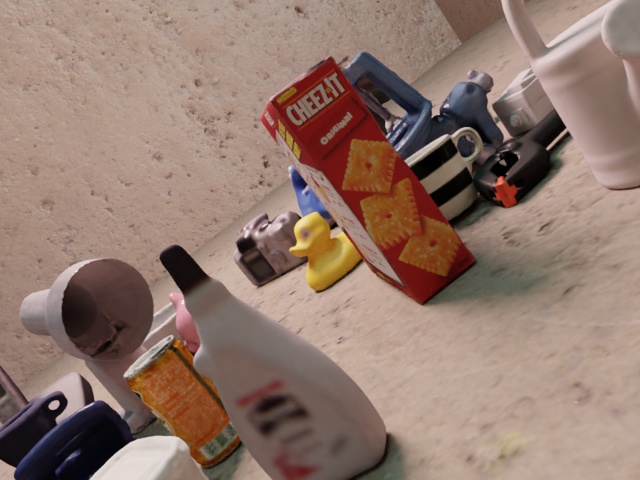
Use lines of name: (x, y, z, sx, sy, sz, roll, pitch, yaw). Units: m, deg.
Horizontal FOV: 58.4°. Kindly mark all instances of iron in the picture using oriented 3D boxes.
iron: (-0.011, -0.103, 1.102, 0.119, 0.141, 0.257, -40, 11, -16)

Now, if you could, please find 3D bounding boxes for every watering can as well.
watering can: (0.211, -0.143, 0.418, 0.101, 0.194, 0.172, -37, 11, -4)

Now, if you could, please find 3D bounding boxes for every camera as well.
camera: (-0.071, -0.009, 0.997, 0.143, 0.101, 0.137, -29, 13, 36)

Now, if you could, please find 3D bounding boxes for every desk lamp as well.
desk lamp: (-0.274, 0.136, 0.719, 0.202, 0.214, 0.118, -27, 15, 41)

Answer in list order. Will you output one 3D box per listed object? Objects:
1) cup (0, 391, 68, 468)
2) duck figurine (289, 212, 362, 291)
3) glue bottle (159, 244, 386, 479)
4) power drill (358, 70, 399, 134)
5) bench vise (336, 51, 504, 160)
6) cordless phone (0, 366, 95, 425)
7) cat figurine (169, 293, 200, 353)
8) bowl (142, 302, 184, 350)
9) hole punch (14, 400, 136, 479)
cup: (-0.386, 0.276, 0.800, 0.118, 0.095, 0.091, -39, 11, -10)
duck figurine: (0.007, 0.003, 0.741, 0.105, 0.086, 0.077, -41, 12, -24)
glue bottle: (-0.037, 0.073, 0.339, 0.078, 0.173, 0.037, -33, 12, 18)
power drill: (0.085, -0.199, 1.025, 0.230, 0.208, 0.075, -43, 13, -30)
bench vise: (0.119, -0.169, 0.754, 0.208, 0.220, 0.121, -41, 12, -21)
cordless phone: (-0.450, 0.244, 0.897, 0.147, 0.185, 0.094, -36, 11, 5)
cat figurine: (-0.127, 0.098, 0.674, 0.067, 0.118, 0.127, -36, 11, 1)
bowl: (-0.244, 0.162, 0.894, 0.167, 0.075, 0.167, -35, 11, 8)
hole punch: (-0.250, 0.225, 0.596, 0.109, 0.091, 0.101, -42, 12, -25)
